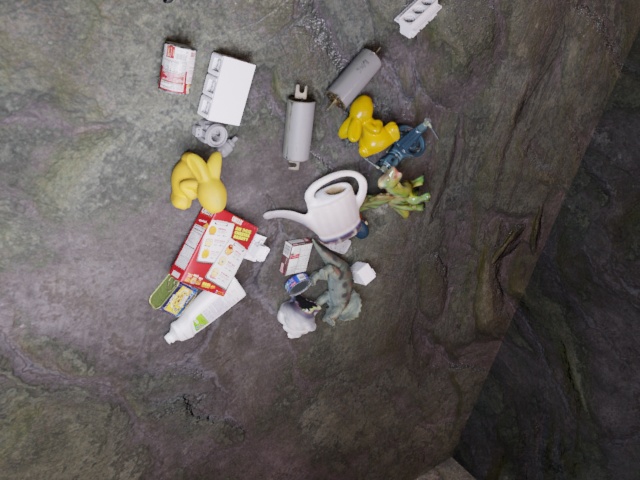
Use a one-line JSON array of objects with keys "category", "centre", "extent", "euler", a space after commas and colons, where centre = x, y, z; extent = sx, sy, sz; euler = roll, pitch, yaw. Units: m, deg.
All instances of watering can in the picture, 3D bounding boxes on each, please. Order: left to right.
[{"category": "watering can", "centre": [0.005, -0.080, 1.590], "extent": [0.350, 0.105, 0.220], "euler": [-28, 121, -16]}]

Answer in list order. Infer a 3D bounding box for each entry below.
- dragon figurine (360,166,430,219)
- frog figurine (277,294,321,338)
[{"category": "dragon figurine", "centre": [0.234, -0.136, 1.756], "extent": [0.243, 0.124, 0.403], "euler": [-5, 158, -8]}, {"category": "frog figurine", "centre": [-0.082, 0.273, 1.725], "extent": [0.137, 0.125, 0.157], "euler": [21, 112, -15]}]
